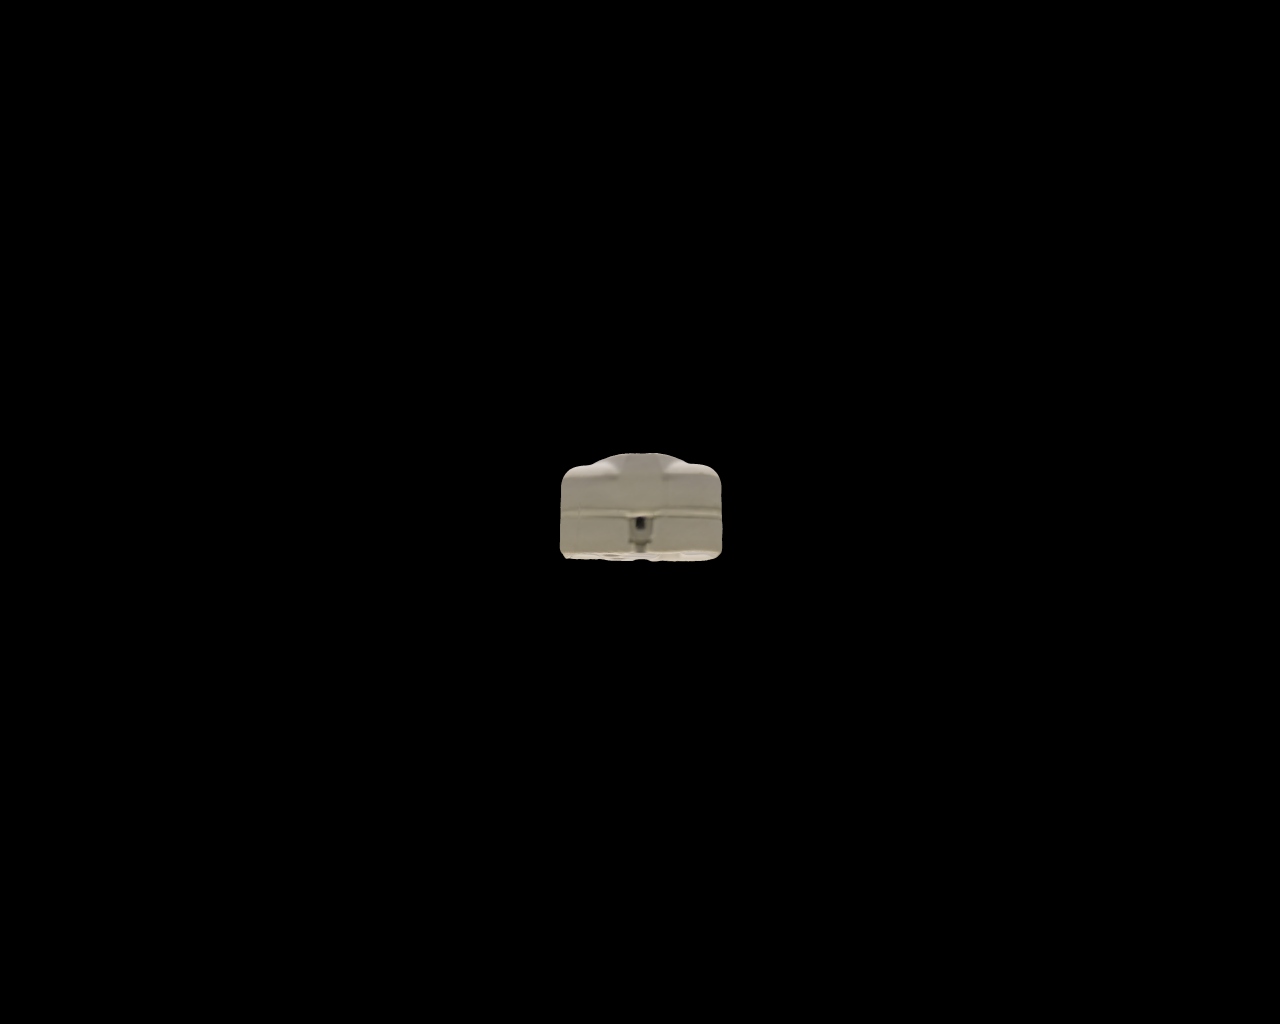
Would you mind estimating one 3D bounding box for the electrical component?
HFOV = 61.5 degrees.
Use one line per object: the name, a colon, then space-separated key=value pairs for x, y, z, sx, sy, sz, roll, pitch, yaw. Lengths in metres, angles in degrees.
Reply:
electrical component: x=0.001 y=-0.003 z=0.650 sx=0.095 sy=0.059 sz=0.053 roll=0 pitch=-7 yaw=0
